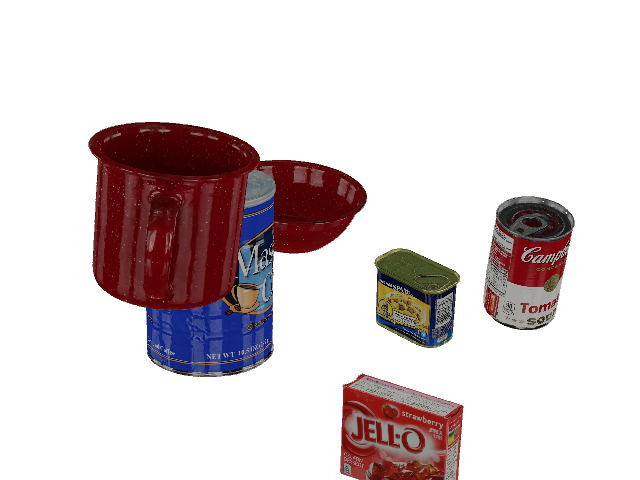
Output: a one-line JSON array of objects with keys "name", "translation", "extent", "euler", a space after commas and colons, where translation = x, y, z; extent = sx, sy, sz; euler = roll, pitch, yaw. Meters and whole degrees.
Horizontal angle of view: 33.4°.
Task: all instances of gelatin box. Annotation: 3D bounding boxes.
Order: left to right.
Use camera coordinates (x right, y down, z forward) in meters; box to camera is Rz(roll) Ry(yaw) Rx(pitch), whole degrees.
[{"name": "gelatin box", "translation": [0.057, 0.145, 0.776], "extent": [0.089, 0.073, 0.030], "euler": [13, 21, 32]}]

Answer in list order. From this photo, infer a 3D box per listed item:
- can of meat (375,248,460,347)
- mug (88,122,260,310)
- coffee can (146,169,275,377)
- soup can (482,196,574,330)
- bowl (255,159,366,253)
[{"name": "can of meat", "translation": [0.112, 0.069, 1.257], "extent": [0.102, 0.084, 0.057], "euler": [26, 38, 38]}, {"name": "mug", "translation": [-0.083, -0.009, 0.586], "extent": [0.093, 0.081, 0.117], "euler": [5, 23, -7]}, {"name": "coffee can", "translation": [-0.087, 0.021, 0.835], "extent": [0.103, 0.140, 0.103], "euler": [1, 20, -1]}, {"name": "soup can", "translation": [0.185, 0.021, 0.958], "extent": [0.068, 0.102, 0.068], "euler": [2, 34, -1]}, {"name": "bowl", "translation": [-0.033, -0.031, 1.145], "extent": [0.162, 0.055, 0.162], "euler": [4, 27, -2]}]
